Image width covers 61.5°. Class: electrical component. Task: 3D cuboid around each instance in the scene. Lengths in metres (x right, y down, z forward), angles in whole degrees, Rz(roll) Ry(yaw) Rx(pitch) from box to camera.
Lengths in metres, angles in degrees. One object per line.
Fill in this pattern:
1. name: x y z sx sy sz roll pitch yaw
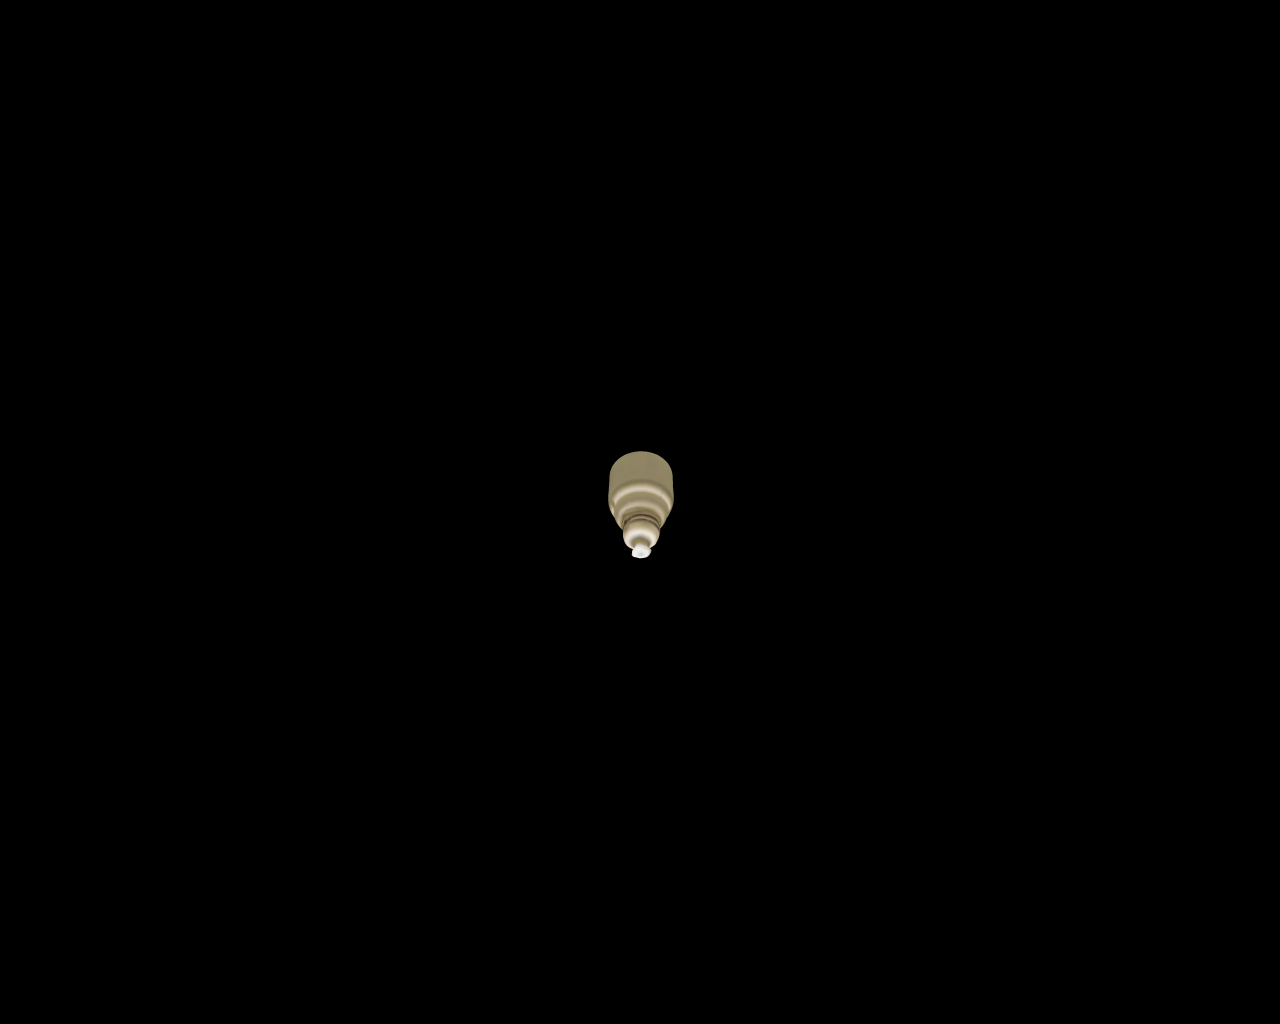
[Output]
1. electrical component: 0.001 -0.003 0.650 0.040 0.040 0.078 0 44 0
